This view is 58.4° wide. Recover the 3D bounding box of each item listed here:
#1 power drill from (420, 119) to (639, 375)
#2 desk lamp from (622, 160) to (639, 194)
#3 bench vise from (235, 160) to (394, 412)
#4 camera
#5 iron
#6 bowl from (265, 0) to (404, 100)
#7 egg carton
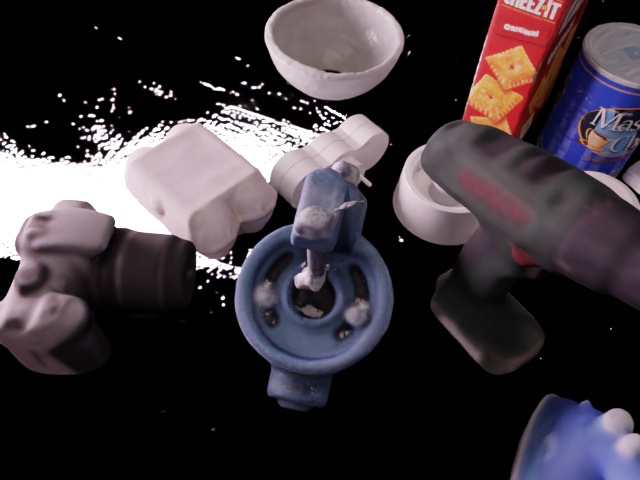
[{"bbox_3d":[0.162,0.019,0.452,0.076,0.208,0.229,-29,60,-22],"label":"power drill"},{"bbox_3d":[0.437,-0.083,0.540,0.118,0.213,0.202,-30,61,-22],"label":"desk lamp"},{"bbox_3d":[-0.008,0.002,0.447,0.121,0.220,0.207,-4,54,-6],"label":"bench vise"},{"bbox_3d":[-0.182,0.032,0.488,0.137,0.101,0.143,5,54,0],"label":"camera"},{"bbox_3d":[0.189,0.199,0.364,0.118,0.141,0.258,4,54,0],"label":"iron"},{"bbox_3d":[0.016,-0.226,0.705,0.167,0.075,0.167,2,54,-2],"label":"bowl"},{"bbox_3d":[-0.122,-0.051,0.572,0.150,0.069,0.107,38,61,22],"label":"egg carton"}]
